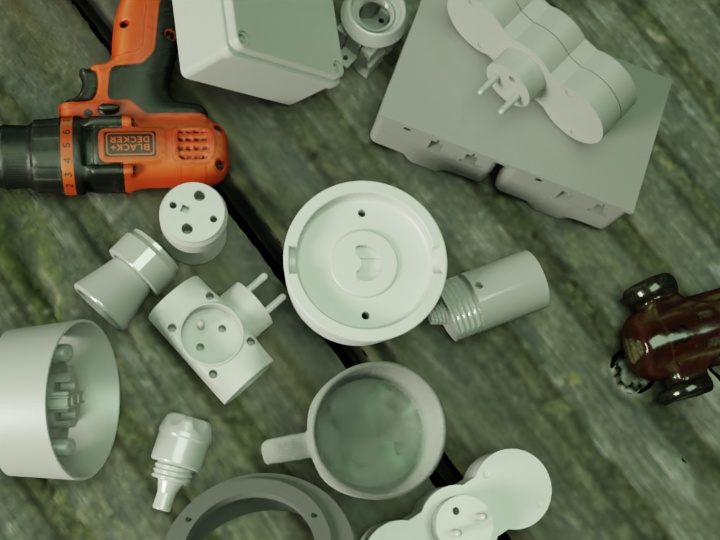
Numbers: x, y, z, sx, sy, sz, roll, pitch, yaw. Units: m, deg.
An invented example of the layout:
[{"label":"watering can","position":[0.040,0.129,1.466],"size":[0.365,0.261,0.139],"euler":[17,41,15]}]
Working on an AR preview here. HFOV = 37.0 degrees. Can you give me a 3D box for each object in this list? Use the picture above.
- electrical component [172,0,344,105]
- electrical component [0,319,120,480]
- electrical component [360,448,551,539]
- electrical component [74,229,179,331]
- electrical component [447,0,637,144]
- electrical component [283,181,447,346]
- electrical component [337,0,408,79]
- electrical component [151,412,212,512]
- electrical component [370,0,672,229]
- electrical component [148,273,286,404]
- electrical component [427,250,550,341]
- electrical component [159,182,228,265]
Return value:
[{"label":"electrical component","position":[-0.071,-0.179,0.736],"size":[0.109,0.056,0.108],"euler":[6,71,-49]},{"label":"electrical component","position":[-0.189,0.080,0.665],"size":[0.064,0.099,0.099],"euler":[-2,77,-2]},{"label":"electrical component","position":[0.063,0.164,0.691],"size":[0.138,0.073,0.052],"euler":[-30,83,-14]},{"label":"electrical component","position":[-0.154,0.006,0.712],"size":[0.045,0.045,0.055],"euler":[42,74,3]},{"label":"electrical component","position":[0.110,-0.134,0.715],"size":[0.138,0.052,0.073],"euler":[44,75,3]},{"label":"electrical component","position":[0.000,0.000,0.727],"size":[0.108,0.060,0.108],"euler":[2,77,-8]},{"label":"electrical component","position":[0.008,-0.175,0.772],"size":[0.048,0.055,0.066],"euler":[40,75,3]},{"label":"electrical component","position":[-0.119,0.125,0.695],"size":[0.035,0.035,0.061],"euler":[17,77,-4]},{"label":"electrical component","position":[0.113,-0.112,0.770],"size":[0.186,0.060,0.105],"euler":[21,75,-3]},{"label":"electrical component","position":[-0.085,0.035,0.716],"size":[0.079,0.044,0.077],"euler":[-41,85,-15]},{"label":"electrical component","position":[0.085,0.020,0.744],"size":[0.081,0.043,0.043],"euler":[-20,80,-12]},{"label":"electrical component","position":[-0.112,-0.031,0.722],"size":[0.045,0.055,0.045],"euler":[2,77,-8]}]
